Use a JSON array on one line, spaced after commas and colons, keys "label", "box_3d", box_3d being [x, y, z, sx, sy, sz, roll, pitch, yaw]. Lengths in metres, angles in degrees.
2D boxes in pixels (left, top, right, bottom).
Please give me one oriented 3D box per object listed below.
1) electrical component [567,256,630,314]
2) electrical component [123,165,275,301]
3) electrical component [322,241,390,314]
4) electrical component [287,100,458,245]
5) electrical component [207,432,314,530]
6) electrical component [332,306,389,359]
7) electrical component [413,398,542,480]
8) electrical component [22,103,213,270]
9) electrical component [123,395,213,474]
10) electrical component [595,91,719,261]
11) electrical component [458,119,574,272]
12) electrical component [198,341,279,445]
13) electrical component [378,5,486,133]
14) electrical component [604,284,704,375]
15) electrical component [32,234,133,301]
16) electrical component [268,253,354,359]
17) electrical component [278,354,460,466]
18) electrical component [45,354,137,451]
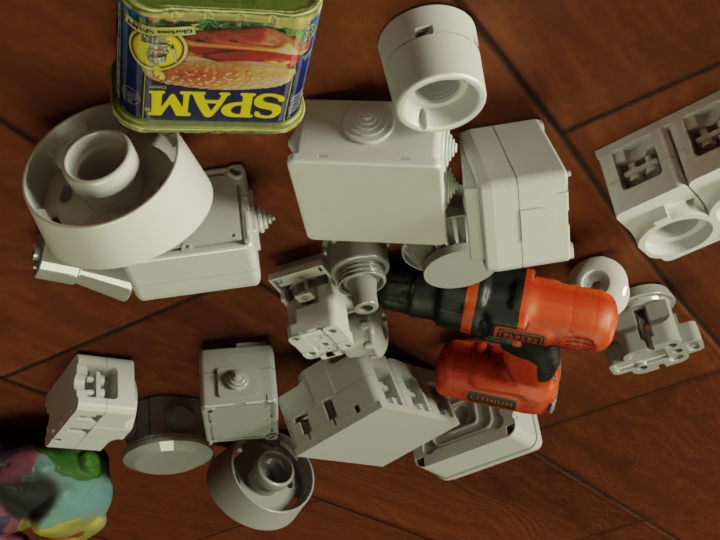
[{"label": "electrical component", "box_3d": [0.194, 0.019, 0.861, 0.048, 0.048, 0.062, -19, 156, 17]}, {"label": "electrical component", "box_3d": [-0.101, -0.022, 0.686, 0.096, 0.061, 0.061, -8, 151, -2]}, {"label": "electrical component", "box_3d": [0.000, 0.000, 0.752, 0.048, 0.062, 0.048, -7, 151, -4]}, {"label": "electrical component", "box_3d": [0.009, -0.059, 0.648, 0.100, 0.048, 0.099, 3, 152, 8]}, {"label": "electrical component", "box_3d": [-0.097, 0.207, 1.058, 0.099, 0.099, 0.064, 10, 139, -31]}, {"label": "electrical component", "box_3d": [-0.010, 0.049, 0.855, 0.062, 0.048, 0.048, -8, 151, 12]}, {"label": "electrical component", "box_3d": [0.109, 0.146, 1.022, 0.113, 0.078, 0.057, -26, 144, 27]}, {"label": "electrical component", "box_3d": [-0.137, -0.045, 0.605, 0.099, 0.099, 0.064, -11, 144, 4]}, {"label": "electrical component", "box_3d": [-0.176, 0.152, 0.981, 0.080, 0.051, 0.080, -7, 150, -4]}, {"label": "electrical component", "box_3d": [0.246, -0.068, 0.703, 0.150, 0.061, 0.089, -26, 146, 27]}, {"label": "electrical component", "box_3d": [0.091, -0.050, 0.667, 0.061, 0.096, 0.061, -9, 121, 0]}, {"label": "electrical component", "box_3d": [-0.101, 0.099, 0.897, 0.062, 0.061, 0.096, -4, 151, -6]}, {"label": "electrical component", "box_3d": [0.041, -0.108, 0.589, 0.055, 0.047, 0.055, -7, 151, -4]}, {"label": "electrical component", "box_3d": [0.243, 0.049, 0.910, 0.078, 0.057, 0.058, -20, 149, 18]}, {"label": "electrical component", "box_3d": [-0.184, -0.006, 0.714, 0.065, 0.044, 0.044, 12, 145, -24]}, {"label": "electrical component", "box_3d": [-0.031, 0.028, 0.792, 0.042, 0.063, 0.081, -18, 149, 13]}, {"label": "electrical component", "box_3d": [0.008, 0.120, 0.937, 0.089, 0.061, 0.150, -32, 154, 20]}, {"label": "electrical component", "box_3d": [-0.223, 0.112, 0.900, 0.056, 0.050, 0.089, 10, 146, -30]}]
